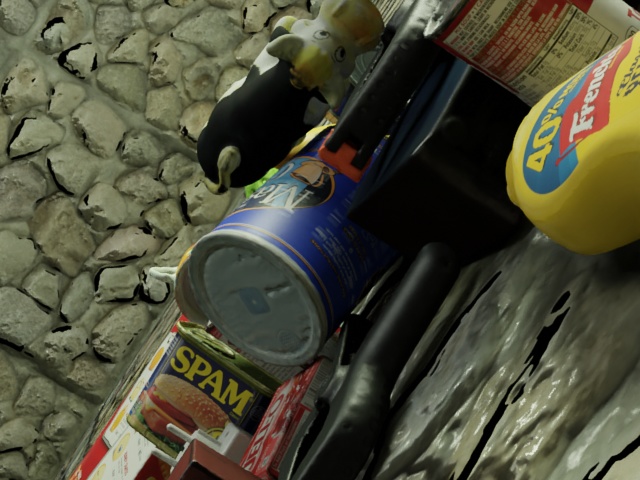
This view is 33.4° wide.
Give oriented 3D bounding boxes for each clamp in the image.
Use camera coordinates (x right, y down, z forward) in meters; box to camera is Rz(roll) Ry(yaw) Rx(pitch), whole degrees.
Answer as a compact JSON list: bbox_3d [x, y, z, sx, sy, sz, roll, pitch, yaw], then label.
[{"bbox_3d":[0.023,0.078,0.571,0.120,0.039,0.171,-59,6,47],"label":"clamp"},{"bbox_3d":[0.057,-0.123,0.636,0.210,0.036,0.165,-59,6,-14],"label":"clamp"}]

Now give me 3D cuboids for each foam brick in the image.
[{"bbox_3d":[-0.050,0.152,0.574,0.051,0.078,0.053,-57,6,-1],"label":"foam brick"}]

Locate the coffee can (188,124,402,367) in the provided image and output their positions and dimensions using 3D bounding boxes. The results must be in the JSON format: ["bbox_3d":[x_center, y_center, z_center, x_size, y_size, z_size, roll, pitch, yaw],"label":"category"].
[{"bbox_3d":[-0.005,0.001,0.705,0.140,0.103,0.103,-46,0,-40],"label":"coffee can"}]

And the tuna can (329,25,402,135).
[{"bbox_3d":[0.037,-0.121,0.789,0.034,0.086,0.086,-47,12,47],"label":"tuna can"}]

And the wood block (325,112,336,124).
[{"bbox_3d":[0.039,-0.155,1.027,0.090,0.091,0.206,-56,-6,9],"label":"wood block"}]

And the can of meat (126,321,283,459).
[{"bbox_3d":[-0.081,0.122,0.788,0.084,0.102,0.057,-59,-19,3],"label":"can of meat"}]

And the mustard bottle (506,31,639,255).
[{"bbox_3d":[0.122,-0.043,0.395,0.096,0.058,0.192,-60,9,-20],"label":"mustard bottle"}]

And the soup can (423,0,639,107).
[{"bbox_3d":[0.110,-0.097,0.513,0.068,0.102,0.068,-55,8,11],"label":"soup can"}]

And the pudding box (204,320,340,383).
[{"bbox_3d":[-0.026,0.049,0.787,0.039,0.090,0.113,-51,10,30],"label":"pudding box"}]

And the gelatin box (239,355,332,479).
[{"bbox_3d":[-0.020,0.124,0.671,0.073,0.030,0.089,-45,14,55],"label":"gelatin box"}]

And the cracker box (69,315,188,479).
[{"bbox_3d":[-0.132,0.177,0.915,0.214,0.072,0.164,-55,19,3],"label":"cracker box"}]

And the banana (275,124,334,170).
[{"bbox_3d":[0.030,-0.070,0.887,0.070,0.037,0.197,-35,-16,21],"label":"banana"}]
